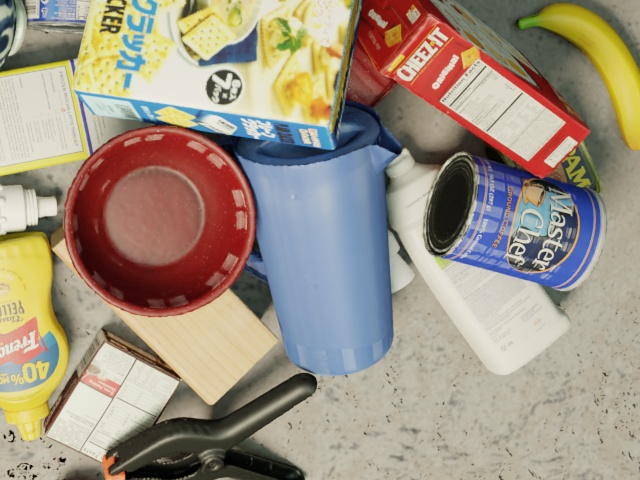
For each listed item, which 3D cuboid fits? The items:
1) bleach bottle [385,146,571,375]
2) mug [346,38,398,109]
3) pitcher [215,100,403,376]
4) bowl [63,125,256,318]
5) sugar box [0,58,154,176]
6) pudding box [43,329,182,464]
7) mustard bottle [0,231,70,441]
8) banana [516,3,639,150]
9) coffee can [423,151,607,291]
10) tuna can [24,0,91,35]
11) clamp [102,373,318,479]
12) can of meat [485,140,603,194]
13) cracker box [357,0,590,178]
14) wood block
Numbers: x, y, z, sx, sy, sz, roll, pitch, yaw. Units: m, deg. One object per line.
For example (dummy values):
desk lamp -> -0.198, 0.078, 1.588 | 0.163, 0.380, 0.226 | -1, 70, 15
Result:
bleach bottle -> 0.148, 0.011, 1.082 | 0.102, 0.068, 0.251 | -37, 103, -10
mug -> 0.028, -0.170, 1.017 | 0.081, 0.093, 0.117 | 45, 55, -11
pitcher -> -0.006, 0.001, 0.988 | 0.144, 0.149, 0.243 | -22, 123, -21
bowl -> -0.138, -0.017, 0.912 | 0.162, 0.055, 0.162 | -2, 97, -16
sugar box -> -0.242, -0.115, 0.972 | 0.176, 0.048, 0.093 | -12, 100, -16
pudding box -> -0.199, 0.157, 1.027 | 0.090, 0.039, 0.113 | 31, 93, -19
mustard bottle -> -0.283, 0.093, 0.986 | 0.096, 0.058, 0.191 | -10, 101, -12
banana -> 0.289, -0.181, 1.104 | 0.197, 0.037, 0.070 | 43, 105, -15
coffee can -> 0.182, -0.017, 1.008 | 0.140, 0.103, 0.103 | 14, 95, -18
tuna can -> -0.218, -0.202, 0.943 | 0.086, 0.086, 0.034 | 1, 96, -15
clamp -> -0.101, 0.209, 1.029 | 0.209, 0.036, 0.164 | -13, 132, -11
can of meat -> 0.227, -0.074, 1.092 | 0.084, 0.057, 0.102 | -29, 104, -6
cracker box -> 0.124, -0.161, 0.966 | 0.213, 0.164, 0.072 | 27, 114, -33
wood block -> -0.146, 0.045, 0.997 | 0.090, 0.091, 0.206 | -44, 106, -5
